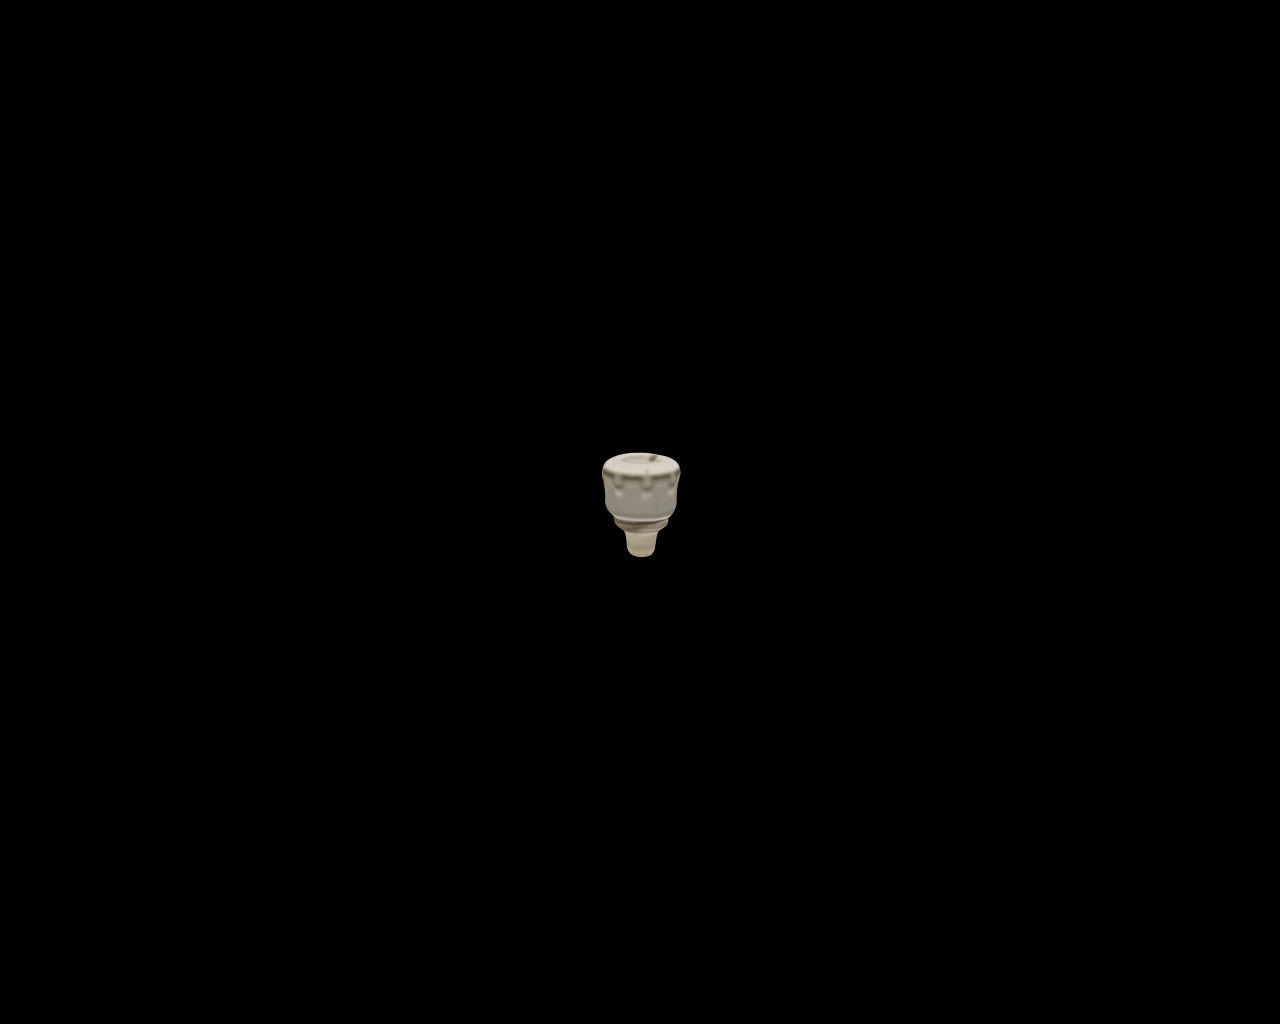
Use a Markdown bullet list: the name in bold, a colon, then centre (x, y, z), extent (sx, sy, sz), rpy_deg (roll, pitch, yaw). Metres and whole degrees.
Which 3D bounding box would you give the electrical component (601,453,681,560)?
- **electrical component**: centre (0.001, -0.003, 0.650), extent (0.048, 0.062, 0.048), rpy_deg (0, 16, 0)
